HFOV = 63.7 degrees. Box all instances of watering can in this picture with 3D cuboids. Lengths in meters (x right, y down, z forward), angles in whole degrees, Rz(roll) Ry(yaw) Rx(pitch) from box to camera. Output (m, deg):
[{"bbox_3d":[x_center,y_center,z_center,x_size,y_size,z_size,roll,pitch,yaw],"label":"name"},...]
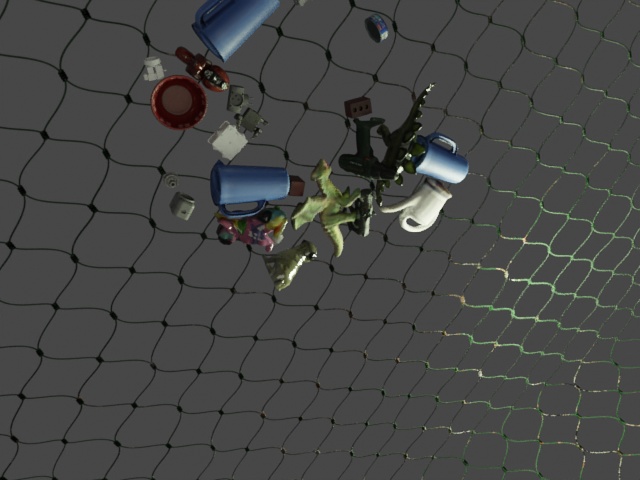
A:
[{"bbox_3d":[0.369,-0.138,1.933,0.345,0.106,0.222,21,109,-51],"label":"watering can"}]

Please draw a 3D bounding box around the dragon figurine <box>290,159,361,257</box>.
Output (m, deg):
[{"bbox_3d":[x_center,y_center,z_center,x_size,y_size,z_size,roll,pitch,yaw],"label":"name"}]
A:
[{"bbox_3d":[0.005,-0.090,1.798,0.243,0.124,0.402,-5,122,-25],"label":"dragon figurine"}]
